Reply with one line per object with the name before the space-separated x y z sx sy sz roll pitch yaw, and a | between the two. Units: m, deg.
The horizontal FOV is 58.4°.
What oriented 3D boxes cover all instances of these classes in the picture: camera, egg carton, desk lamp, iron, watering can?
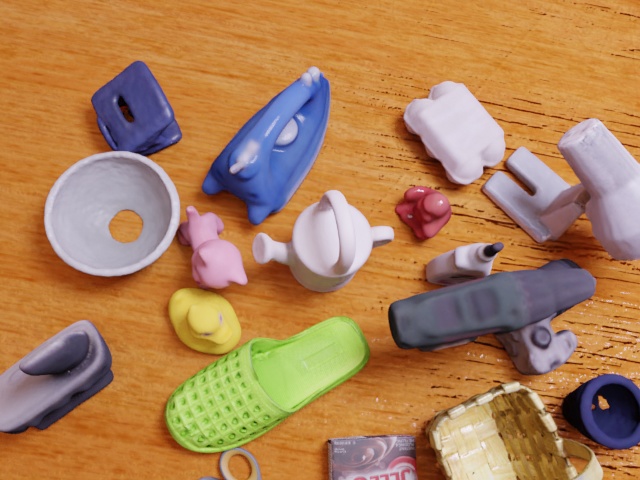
camera | 0.306 0.093 0.776 0.137 0.100 0.143 -27 80 -12
egg carton | 0.199 -0.158 0.844 0.107 0.069 0.150 -37 83 -14
desk lamp | 0.352 -0.062 0.763 0.203 0.213 0.118 42 75 5
iron | -0.052 -0.156 0.777 0.118 0.141 0.258 32 74 2
watering can | 0.007 0.005 0.716 0.173 0.194 0.101 -30 81 -13

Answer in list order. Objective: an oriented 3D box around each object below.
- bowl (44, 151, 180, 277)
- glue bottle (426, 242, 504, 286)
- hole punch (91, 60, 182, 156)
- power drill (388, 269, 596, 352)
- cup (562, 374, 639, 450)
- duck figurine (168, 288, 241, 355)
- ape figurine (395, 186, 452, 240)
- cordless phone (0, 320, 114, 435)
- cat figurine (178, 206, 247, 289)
bowl | -0.265 -0.027 0.754 0.167 0.074 0.167 2 75 -6
glue bottle | 0.196 0.028 0.743 0.078 0.173 0.037 0 75 -6
hole punch | -0.254 -0.171 0.784 0.101 0.091 0.108 -29 81 -13
power drill | 0.187 0.088 0.708 0.230 0.208 0.075 -12 77 -9
cup | 0.376 0.228 0.753 0.118 0.095 0.092 19 74 -1
duck figurine | -0.149 0.100 0.729 0.104 0.086 0.077 39 75 4
ape figurine | 0.152 -0.042 0.798 0.076 0.092 0.078 2 75 -6
cordless phone | -0.320 0.152 0.644 0.148 0.185 0.094 -40 83 -14
cat figurine | -0.141 0.014 0.736 0.067 0.117 0.128 -25 80 -12
